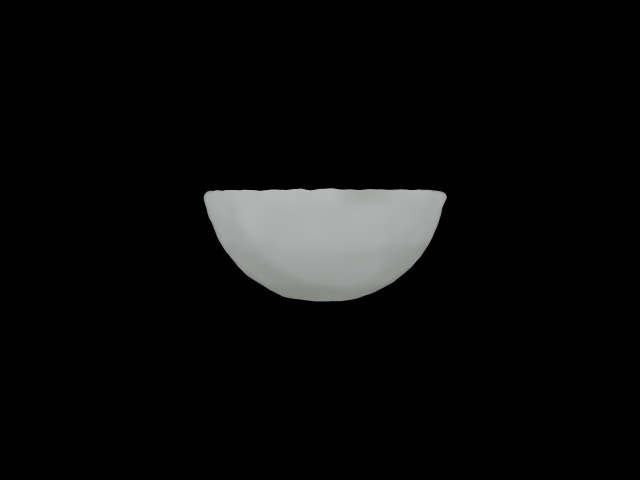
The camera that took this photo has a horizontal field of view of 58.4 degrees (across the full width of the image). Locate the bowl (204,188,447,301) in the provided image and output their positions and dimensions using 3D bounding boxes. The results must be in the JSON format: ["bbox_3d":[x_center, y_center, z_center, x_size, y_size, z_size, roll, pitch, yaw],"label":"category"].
[{"bbox_3d":[0.004,0.001,0.400,0.167,0.075,0.167,0,4,0],"label":"bowl"}]
